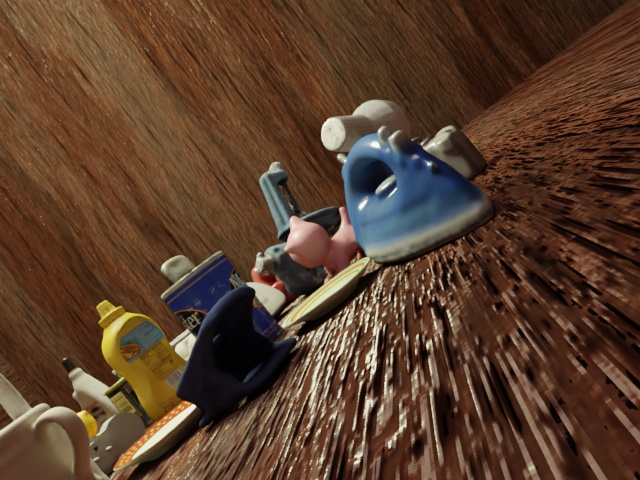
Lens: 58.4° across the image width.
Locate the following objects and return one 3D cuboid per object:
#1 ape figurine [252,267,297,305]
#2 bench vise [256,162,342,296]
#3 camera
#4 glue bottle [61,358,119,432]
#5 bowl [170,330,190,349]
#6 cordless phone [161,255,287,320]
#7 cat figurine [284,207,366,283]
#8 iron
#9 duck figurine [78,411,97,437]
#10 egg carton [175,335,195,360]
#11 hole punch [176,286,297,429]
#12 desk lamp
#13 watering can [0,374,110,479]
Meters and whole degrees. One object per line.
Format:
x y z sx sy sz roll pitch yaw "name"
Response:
-0.091 0.085 1.062 0.076 0.092 0.078 -38 2 5 "ape figurine"
-0.044 -0.029 0.993 0.121 0.220 0.208 -36 3 30 "bench vise"
0.180 -0.124 0.898 0.143 0.101 0.137 -36 3 35 "camera"
-0.405 0.281 1.025 0.078 0.173 0.037 -37 3 20 "glue bottle"
-0.295 0.250 1.197 0.167 0.075 0.167 -38 2 2 "bowl"
-0.156 0.084 0.926 0.094 0.185 0.148 -36 3 40 "cordless phone"
0.008 0.003 0.831 0.128 0.118 0.067 -39 3 -22 "cat figurine"
0.086 -0.063 0.623 0.119 0.141 0.258 -38 2 -12 "iron"
-0.332 0.288 0.835 0.104 0.086 0.077 -38 2 -6 "duck figurine"
-0.180 0.172 0.994 0.107 0.069 0.151 -36 3 40 "egg carton"
-0.094 0.112 0.568 0.101 0.091 0.109 -37 3 23 "hole punch"
0.104 -0.142 1.022 0.117 0.213 0.204 -36 3 37 "desk lamp"
-0.279 0.195 0.501 0.173 0.194 0.101 -38 3 -5 "watering can"
